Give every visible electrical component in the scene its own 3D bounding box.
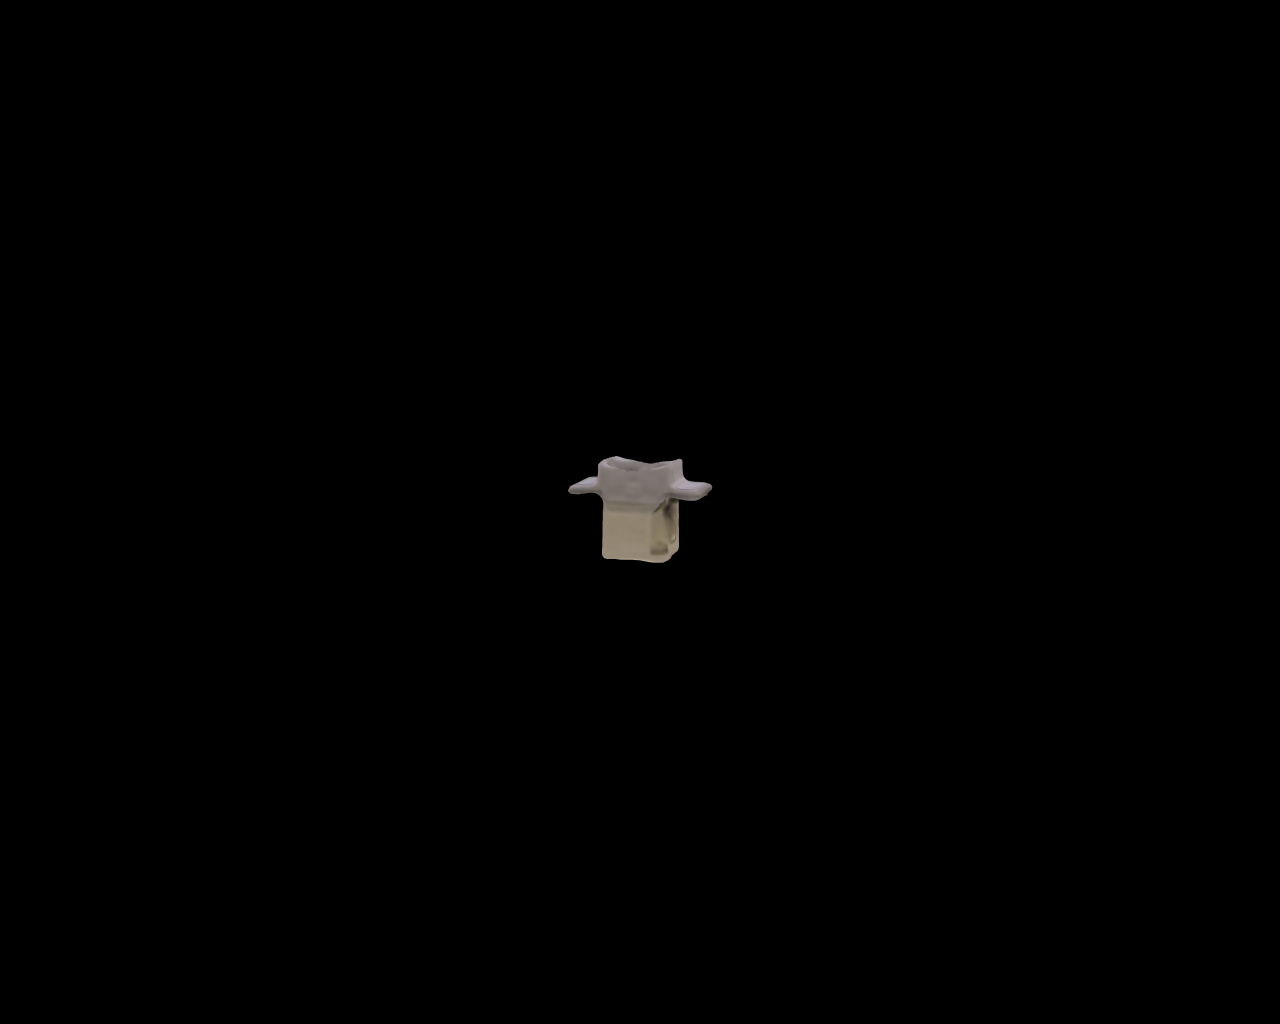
[{"bbox_3d":[0.001,-0.003,0.650,0.081,0.063,0.042,3,12,16],"label":"electrical component"}]
